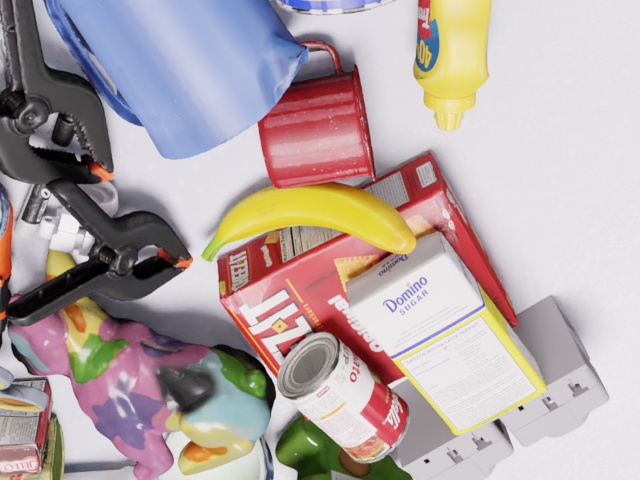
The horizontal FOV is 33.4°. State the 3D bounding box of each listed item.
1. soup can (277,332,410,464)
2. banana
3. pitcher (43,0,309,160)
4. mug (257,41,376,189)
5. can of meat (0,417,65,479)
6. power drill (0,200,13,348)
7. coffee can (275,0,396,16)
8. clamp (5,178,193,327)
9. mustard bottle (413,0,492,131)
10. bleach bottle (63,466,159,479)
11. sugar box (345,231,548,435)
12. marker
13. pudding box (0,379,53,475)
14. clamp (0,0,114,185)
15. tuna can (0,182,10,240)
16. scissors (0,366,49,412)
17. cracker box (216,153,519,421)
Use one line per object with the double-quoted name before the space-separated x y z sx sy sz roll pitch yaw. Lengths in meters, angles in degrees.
"soup can" 0.020 0.133 0.903 0.068 0.068 0.102 -36 120 15
"banana" -0.007 -0.017 0.869 0.198 0.069 0.037 -4 164 32
"pitcher" -0.131 -0.184 0.752 0.149 0.145 0.242 -35 115 1
"mug" -0.005 -0.097 0.837 0.081 0.093 0.117 -9 96 5
"can of meat" -0.283 0.212 0.982 0.084 0.102 0.057 -5 125 -6
"power drill" -0.354 0.033 0.894 0.187 0.057 0.184 7 119 -12
"coffee can" 0.009 -0.240 0.736 0.103 0.103 0.140 -9 122 -1
"clamp" -0.175 0.021 0.858 0.171 0.039 0.120 19 106 -53
"mustard bottle" 0.099 -0.170 0.791 0.058 0.096 0.192 -5 122 -4
"bleach bottle" -0.248 0.273 1.046 0.250 0.068 0.102 -6 131 -6
"sugar box" 0.106 0.081 0.890 0.093 0.048 0.176 -31 118 14
"marker" -0.223 -0.054 0.874 0.020 0.020 0.121 20 117 -17
"pudding box" -0.302 0.169 0.960 0.113 0.090 0.039 -1 122 -5
"clamp" -0.217 -0.107 0.783 0.164 0.036 0.209 -51 142 6
"tuna can" -0.286 -0.023 0.825 0.086 0.034 0.086 -1 94 -8
"scissors" -0.336 0.120 0.924 0.202 0.016 0.096 8 151 6
"cracker box" 0.042 0.047 0.931 0.214 0.072 0.164 -27 121 11
